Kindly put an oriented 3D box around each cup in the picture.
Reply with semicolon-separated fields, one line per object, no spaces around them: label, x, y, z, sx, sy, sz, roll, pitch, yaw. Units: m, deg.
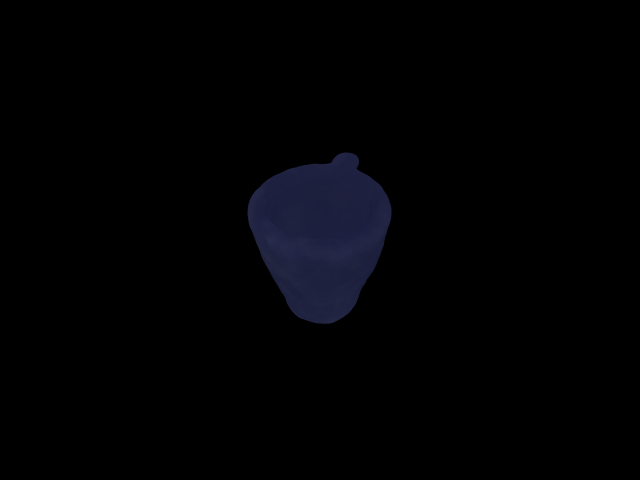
cup;0.004;0.001;0.400;0.091;0.095;0.118;11;43;13
